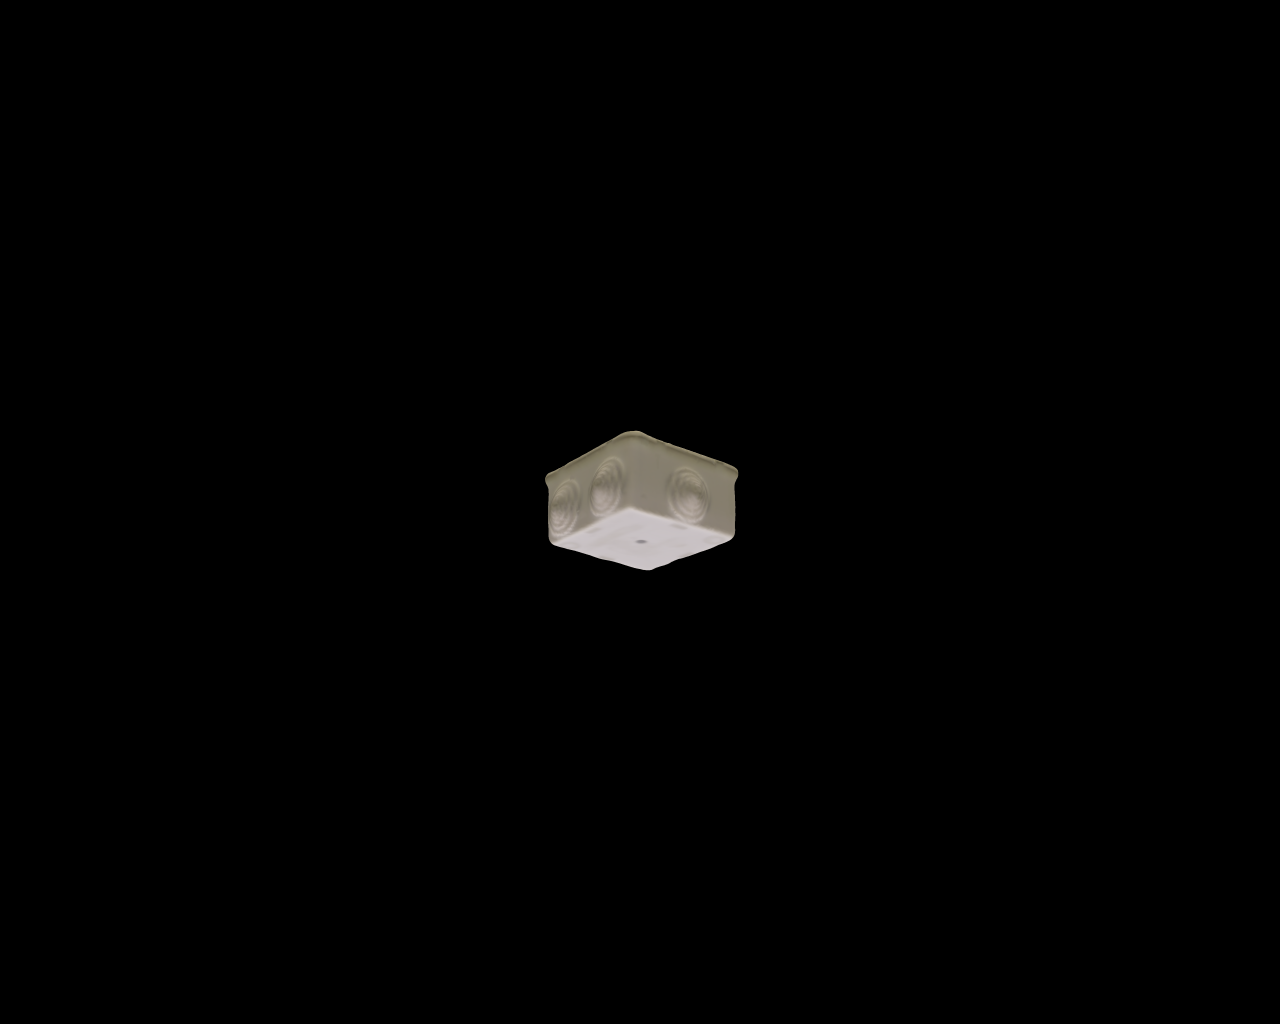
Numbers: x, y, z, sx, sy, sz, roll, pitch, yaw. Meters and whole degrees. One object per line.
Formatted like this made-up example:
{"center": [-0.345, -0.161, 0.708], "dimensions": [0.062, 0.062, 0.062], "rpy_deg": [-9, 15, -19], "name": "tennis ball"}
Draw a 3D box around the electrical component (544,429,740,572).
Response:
{"center": [0.001, -0.003, 0.650], "dimensions": [0.100, 0.048, 0.099], "rpy_deg": [17, -27, -37], "name": "electrical component"}
